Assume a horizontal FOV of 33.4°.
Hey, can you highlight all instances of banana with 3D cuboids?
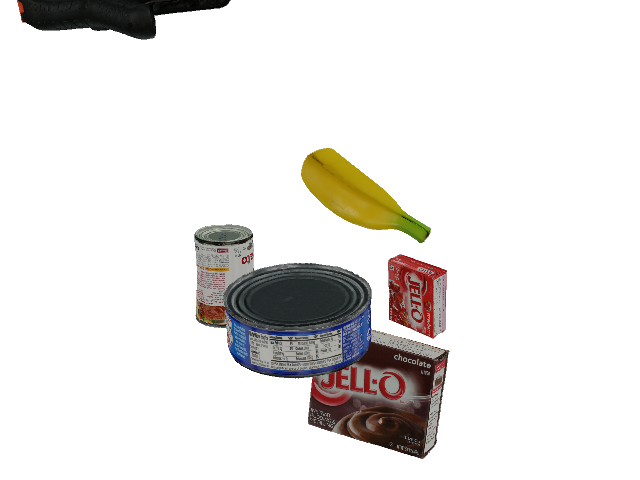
[{"bbox_3d":[0.017,-0.039,0.805,0.069,0.037,0.198,39,4,-23],"label":"banana"}]

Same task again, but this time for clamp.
[{"bbox_3d":[-0.156,-0.183,0.822,0.172,0.039,0.120,14,24,32],"label":"clamp"}]

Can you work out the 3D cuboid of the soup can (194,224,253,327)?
[{"bbox_3d":[-0.109,0.039,1.213,0.068,0.102,0.068,0,19,0],"label":"soup can"}]

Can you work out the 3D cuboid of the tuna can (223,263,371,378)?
[{"bbox_3d":[-0.013,0.045,0.619,0.086,0.034,0.086,-2,23,1],"label":"tuna can"}]

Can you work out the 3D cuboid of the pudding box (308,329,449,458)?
[{"bbox_3d":[0.048,0.125,0.911,0.114,0.090,0.039,12,17,23],"label":"pudding box"}]

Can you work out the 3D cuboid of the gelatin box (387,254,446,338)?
[{"bbox_3d":[0.121,0.069,1.339,0.073,0.089,0.030,21,35,39],"label":"gelatin box"}]
